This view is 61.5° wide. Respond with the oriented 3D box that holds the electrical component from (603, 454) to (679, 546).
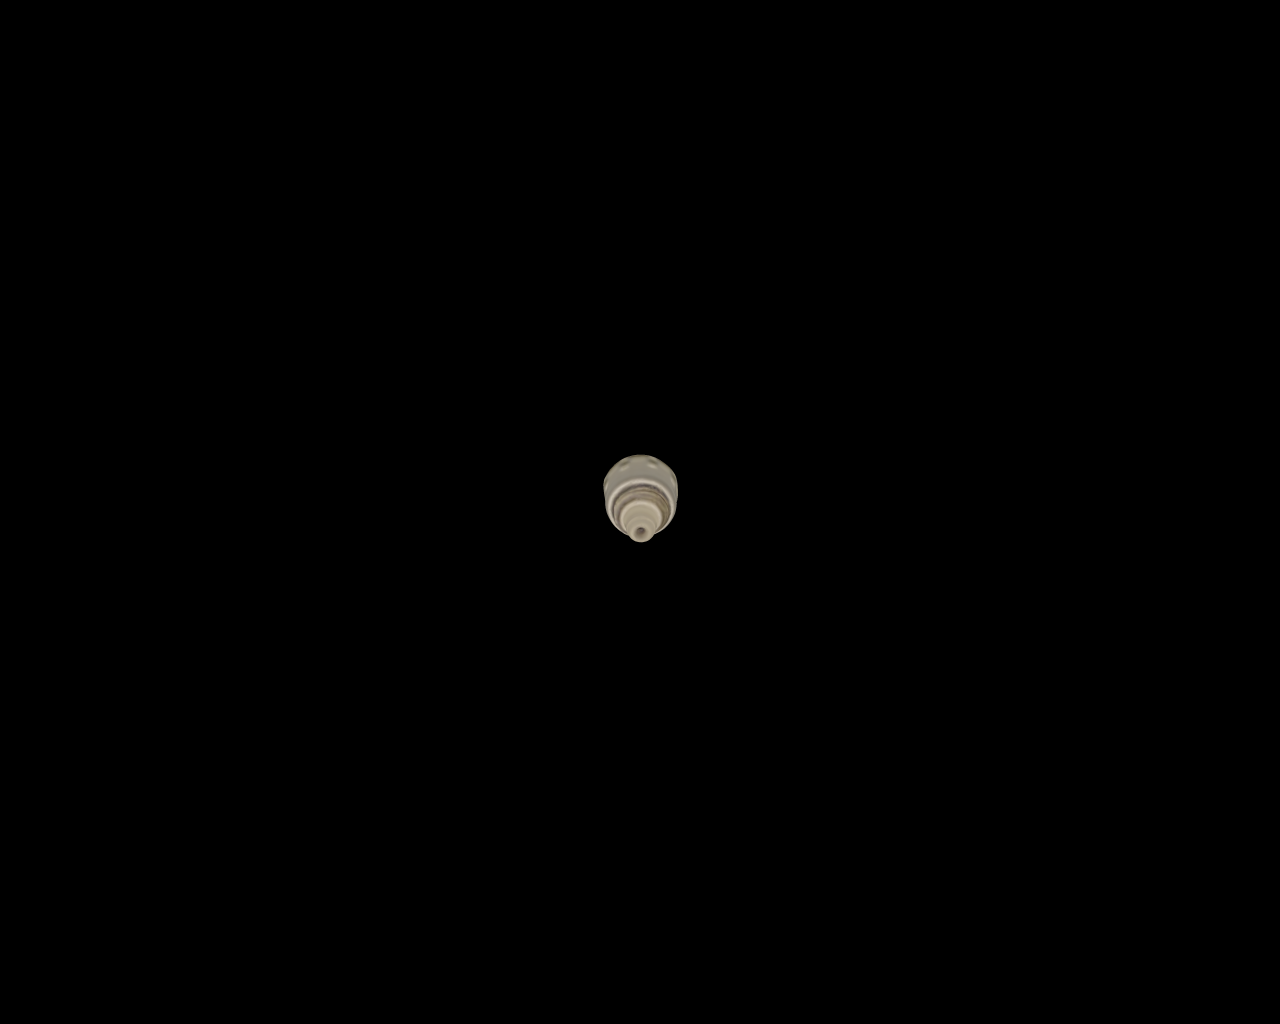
[{"bbox_3d":[0.001,-0.003,0.650,0.048,0.048,0.062,0,30,0],"label":"electrical component"}]
